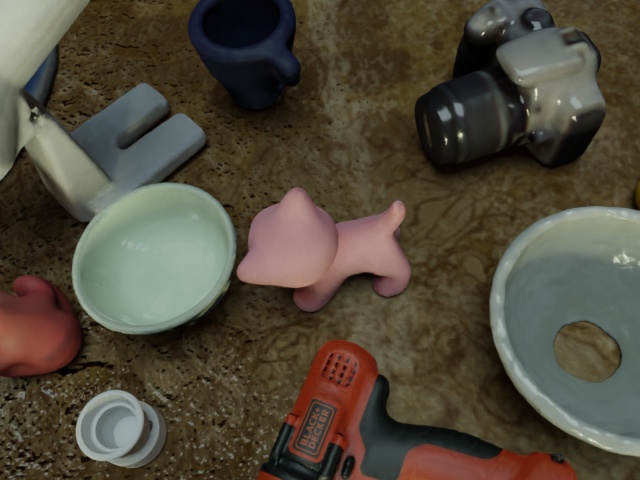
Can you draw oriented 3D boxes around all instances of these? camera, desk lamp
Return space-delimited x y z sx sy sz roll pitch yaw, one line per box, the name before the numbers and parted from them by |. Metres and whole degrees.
camera | 0.146 -0.130 0.480 0.137 0.101 0.143 -19 63 -5
desk lamp | -0.215 -0.102 0.429 0.117 0.214 0.203 39 72 21

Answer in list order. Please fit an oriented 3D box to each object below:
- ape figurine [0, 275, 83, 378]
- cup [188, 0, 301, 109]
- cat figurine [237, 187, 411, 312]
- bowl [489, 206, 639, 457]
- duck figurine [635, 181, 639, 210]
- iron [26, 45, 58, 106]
ape figurine | -0.222 0.060 0.416 0.076 0.092 0.078 28 68 17
cup | -0.054 -0.157 0.511 0.092 0.095 0.117 -39 67 -15
cat figurine | 0.004 0.001 0.414 0.128 0.118 0.067 -15 63 -3
bowl | 0.194 0.065 0.392 0.167 0.075 0.167 -2 63 3
duck figurine | 0.303 -0.052 0.437 0.104 0.086 0.077 -20 63 -6
iron | -0.339 -0.135 0.495 0.118 0.141 0.258 19 66 14
